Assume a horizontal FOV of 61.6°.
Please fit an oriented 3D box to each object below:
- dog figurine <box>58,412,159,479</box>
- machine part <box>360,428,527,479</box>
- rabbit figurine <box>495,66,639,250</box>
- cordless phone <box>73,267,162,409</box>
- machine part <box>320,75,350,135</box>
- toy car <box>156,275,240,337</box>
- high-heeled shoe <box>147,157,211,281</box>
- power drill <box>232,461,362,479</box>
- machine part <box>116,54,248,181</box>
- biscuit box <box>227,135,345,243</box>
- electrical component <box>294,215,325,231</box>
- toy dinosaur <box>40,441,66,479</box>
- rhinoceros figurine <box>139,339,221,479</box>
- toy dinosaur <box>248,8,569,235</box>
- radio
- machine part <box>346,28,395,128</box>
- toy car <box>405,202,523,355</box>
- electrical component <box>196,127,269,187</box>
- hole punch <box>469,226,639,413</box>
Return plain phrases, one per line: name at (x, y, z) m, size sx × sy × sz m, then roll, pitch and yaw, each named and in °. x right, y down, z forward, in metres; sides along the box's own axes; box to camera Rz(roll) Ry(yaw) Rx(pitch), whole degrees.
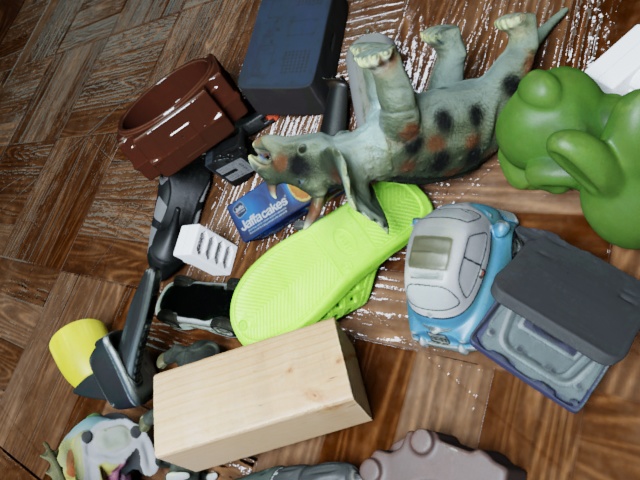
dog figurine at (-0.309, 0.337, 0.692) m, size 0.219 × 0.108 × 0.191 m, roll -30°, pitch 77°, yaw 29°
machine part at (0.104, 0.254, 0.459) m, size 0.179 × 0.056 × 0.179 m, roll -17°, pitch 58°, yaw 30°
rabbit figurine at (0.250, -0.075, 0.479) m, size 0.121 × 0.159 × 0.170 m, roll -33°, pitch 65°, yaw 7°
cordless phone at (-0.249, 0.125, 0.732) m, size 0.089 × 0.146 × 0.184 m, roll 16°, pitch 84°, yaw -2°
machine part at (0.017, -0.165, 0.766) m, size 0.084 × 0.039 × 0.138 m, roll -2°, pitch 78°, yaw 47°
toy car at (-0.157, 0.092, 0.756) m, size 0.202 × 0.056 × 0.073 m, roll 0°, pitch 60°, yaw 37°
high-heeled shoe at (-0.244, -0.048, 0.914) m, size 0.249 × 0.086 × 0.145 m, roll -97°, pitch 25°, yaw -53°
power drill at (-0.056, 0.333, 0.526) m, size 0.232 × 0.086 × 0.207 m, roll -20°, pitch 59°, yaw 31°
machine part at (-0.226, -0.204, 0.868) m, size 0.201 × 0.087 × 0.202 m, roll -34°, pitch 34°, yaw 5°
biscuit box at (-0.028, -0.067, 0.725) m, size 0.203 × 0.059 × 0.063 m, roll -30°, pitch 81°, yaw 24°
electrical component at (-0.001, -0.002, 0.707) m, size 0.094 × 0.021 × 0.063 m, roll 2°, pitch 67°, yaw 39°
toy dinosaur at (-0.243, 0.452, 0.541) m, size 0.199 × 0.105 × 0.471 m, roll -8°, pitch 81°, yaw 37°
rhinoceros figurine at (-0.163, 0.223, 0.681) m, size 0.112 × 0.073 × 0.190 m, roll -11°, pitch 60°, yaw 27°
toy dinosaur at (0.131, -0.128, 0.580) m, size 0.405 × 0.191 × 0.131 m, roll -17°, pitch 26°, yaw -18°
radio at (-0.039, -0.307, 0.851) m, size 0.131 × 0.073 × 0.229 m, roll 1°, pitch 65°, yaw 21°
machine part at (0.080, -0.188, 0.708) m, size 0.079 × 0.079 × 0.243 m, roll -25°, pitch 53°, yaw 26°
toy car at (0.128, 0.025, 0.536) m, size 0.109 × 0.102 × 0.161 m, roll 6°, pitch 68°, yaw 41°
electrical component at (-0.147, -0.124, 0.853) m, size 0.119 × 0.074 × 0.048 m, roll -19°, pitch 56°, yaw 24°
hole punch at (0.204, 0.067, 0.459) m, size 0.142 × 0.092 × 0.116 m, roll 32°, pitch 48°, yaw 29°
